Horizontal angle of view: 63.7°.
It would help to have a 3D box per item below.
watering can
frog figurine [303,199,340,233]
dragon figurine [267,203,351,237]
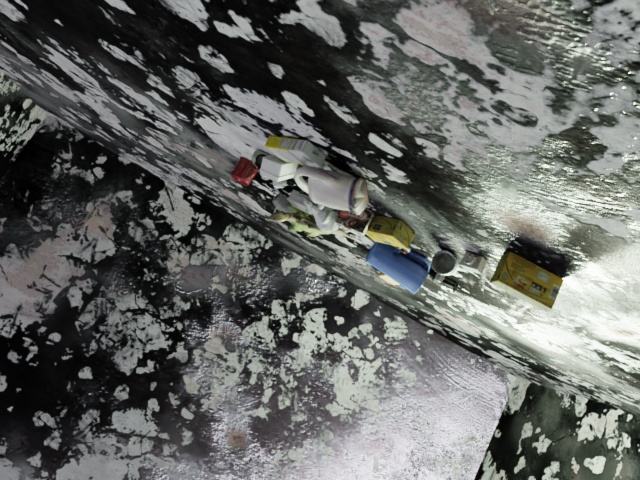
[{"bbox_3d":[0.045,-0.141,1.577,0.225,0.105,0.343,16,170,18],"label":"watering can"},{"bbox_3d":[0.006,-0.097,1.931,0.159,0.122,0.139,20,-168,-19],"label":"frog figurine"},{"bbox_3d":[-0.022,-0.056,2.109,0.409,0.121,0.245,14,-173,-18],"label":"dragon figurine"}]
